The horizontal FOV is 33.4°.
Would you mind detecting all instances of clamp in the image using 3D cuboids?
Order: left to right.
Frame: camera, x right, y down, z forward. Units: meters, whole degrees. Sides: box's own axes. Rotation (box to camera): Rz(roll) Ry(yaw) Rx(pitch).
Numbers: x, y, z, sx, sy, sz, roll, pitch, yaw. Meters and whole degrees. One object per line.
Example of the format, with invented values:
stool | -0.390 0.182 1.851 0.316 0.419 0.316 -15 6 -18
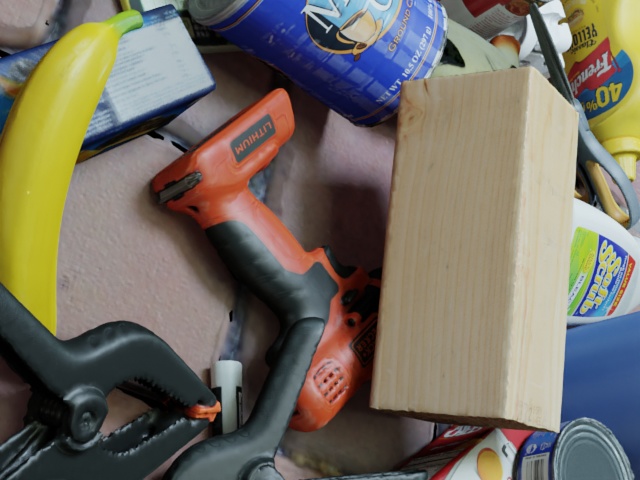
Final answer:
clamp | -0.128 0.076 0.525 0.209 0.036 0.164 -3 104 -52
clamp | -0.022 0.139 0.589 0.120 0.039 0.171 46 72 1

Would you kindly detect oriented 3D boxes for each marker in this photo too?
marker | -0.053 0.130 0.616 0.020 0.020 0.121 13 65 -37

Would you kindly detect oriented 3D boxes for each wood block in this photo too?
wood block | 0.099 0.009 0.661 0.090 0.091 0.206 24 68 -54

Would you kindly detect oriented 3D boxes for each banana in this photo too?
banana | -0.133 -0.023 0.526 0.069 0.037 0.198 9 102 -55

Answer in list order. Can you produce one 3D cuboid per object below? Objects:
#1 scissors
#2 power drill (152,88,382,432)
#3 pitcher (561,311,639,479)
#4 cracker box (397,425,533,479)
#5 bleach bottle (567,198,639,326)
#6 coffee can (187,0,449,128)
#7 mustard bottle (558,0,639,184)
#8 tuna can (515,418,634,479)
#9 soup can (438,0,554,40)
scissors | 0.195 -0.094 0.862 0.016 0.096 0.201 -35 102 -17
power drill | -0.004 0.001 0.682 0.187 0.057 0.184 55 47 -8
pitcher | 0.261 0.109 0.738 0.148 0.243 0.145 -1 72 -48
cracker box | 0.083 0.224 0.659 0.213 0.072 0.164 -28 93 -44
bleach bottle | 0.199 0.015 0.811 0.250 0.068 0.103 7 109 -52
coffee can | 0.000 -0.151 0.699 0.140 0.103 0.102 30 56 -32
mustard bottle | 0.247 -0.139 0.926 0.058 0.096 0.191 8 68 -38
tuna can | 0.164 0.159 0.683 0.086 0.034 0.086 18 61 -37
soup can | 0.131 -0.197 0.846 0.068 0.102 0.068 16 63 -35
